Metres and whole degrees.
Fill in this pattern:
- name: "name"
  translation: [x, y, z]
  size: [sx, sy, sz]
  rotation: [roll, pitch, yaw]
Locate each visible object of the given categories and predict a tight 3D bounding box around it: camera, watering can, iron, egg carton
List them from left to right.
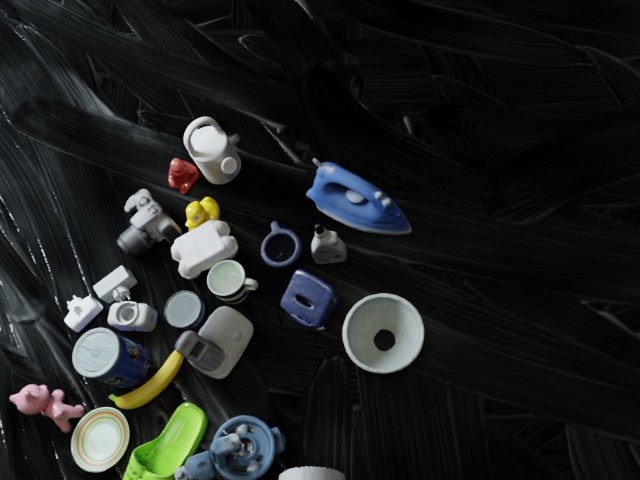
- name: "camera"
  translation: [-0.429, -0.034, 1.374]
  size: [0.137, 0.101, 0.143]
  rotation: [-42, 67, -9]
- name: "egg carton"
  translation: [-0.269, 0.022, 1.339]
  size: [0.150, 0.069, 0.107]
  rotation: [-30, 65, -4]
- name: "watering can"
  translation: [-0.257, -0.219, 1.372]
  size: [0.172, 0.194, 0.101]
  rotation: [22, 73, 18]
- name: "iron"
  translation: [0.091, -0.102, 1.289]
  size: [0.257, 0.142, 0.119]
  rotation: [27, 74, 20]

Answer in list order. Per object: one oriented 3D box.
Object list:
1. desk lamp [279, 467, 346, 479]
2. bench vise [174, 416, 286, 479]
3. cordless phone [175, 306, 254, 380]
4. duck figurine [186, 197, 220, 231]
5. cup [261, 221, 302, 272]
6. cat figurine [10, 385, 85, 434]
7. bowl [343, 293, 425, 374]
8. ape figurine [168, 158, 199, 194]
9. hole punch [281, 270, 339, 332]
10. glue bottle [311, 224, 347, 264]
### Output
- name: "desk lamp"
  translation: [-0.005, 0.509, 1.004]
  size: [0.117, 0.214, 0.203]
  rotation: [-6, 66, 8]
- name: "bench vise"
  translation: [-0.176, 0.414, 1.072]
  size: [0.207, 0.220, 0.121]
  rotation: [-39, 66, -7]
- name: "cordless phone"
  translation: [-0.223, 0.202, 1.190]
  size: [0.094, 0.185, 0.148]
  rotation: [23, 73, 19]
- name: "duck figurine"
  translation: [-0.287, -0.063, 1.370]
  size: [0.077, 0.086, 0.105]
  rotation: [17, 71, 17]
- name: "cup"
  translation: [-0.082, 0.022, 1.292]
  size: [0.091, 0.095, 0.117]
  rotation: [-20, 65, 1]
- name: "cat figurine"
  translation: [-0.591, 0.354, 1.227]
  size: [0.127, 0.118, 0.067]
  rotation: [25, 74, 19]
- name: "bowl"
  translation: [0.133, 0.200, 1.189]
  size: [0.167, 0.075, 0.167]
  rotation: [-4, 67, 9]
- name: "ape figurine"
  translation: [-0.345, -0.169, 1.422]
  size: [0.077, 0.092, 0.076]
  rotation: [-15, 65, 4]
- name: "hole punch"
  translation: [-0.023, 0.132, 1.237]
  size: [0.108, 0.091, 0.101]
  rotation: [28, 75, 20]
- name: "glue bottle"
  translation: [0.011, 0.004, 1.240]
  size: [0.078, 0.173, 0.037]
  rotation: [-5, 66, 8]
